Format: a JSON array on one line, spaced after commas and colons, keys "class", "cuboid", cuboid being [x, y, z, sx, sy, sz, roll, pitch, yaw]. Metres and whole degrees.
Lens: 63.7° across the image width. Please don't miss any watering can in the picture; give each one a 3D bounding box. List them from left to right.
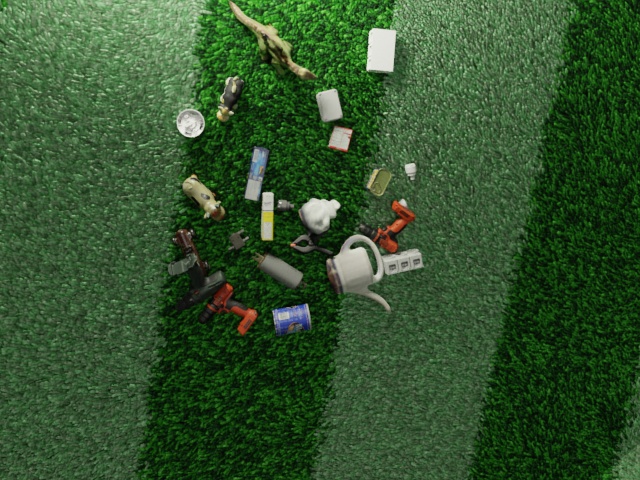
[{"class": "watering can", "cuboid": [0.152, 0.156, 2.038, 0.225, 0.104, 0.345, -17, 99, -5]}]

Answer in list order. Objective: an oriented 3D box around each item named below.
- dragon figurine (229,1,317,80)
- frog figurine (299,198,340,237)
[{"class": "dragon figurine", "cuboid": [-0.175, -0.699, 1.810, 0.407, 0.245, 0.122, 40, 96, -14]}, {"class": "frog figurine", "cuboid": [0.006, -0.099, 1.975, 0.159, 0.120, 0.140, -24, 64, 2]}]
